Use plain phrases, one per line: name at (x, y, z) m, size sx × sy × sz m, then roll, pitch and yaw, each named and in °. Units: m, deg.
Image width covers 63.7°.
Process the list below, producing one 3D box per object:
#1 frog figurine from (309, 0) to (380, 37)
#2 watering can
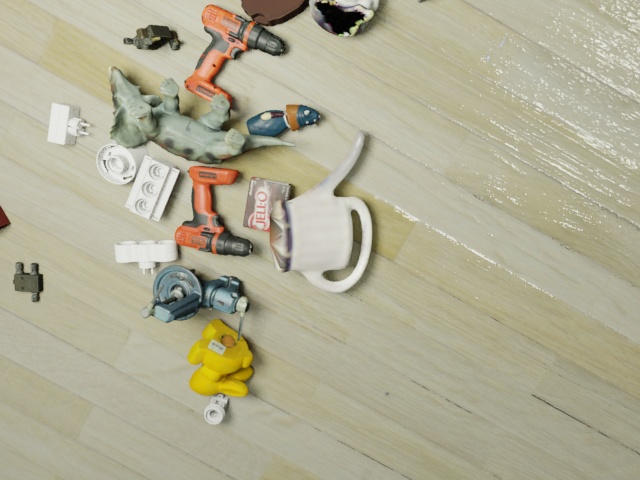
frog figurine at (0.051, -0.496, 1.036) m, size 0.137 × 0.120 × 0.162 m, roll 2°, pitch 65°, yaw 10°
watering can at (0.003, -0.055, 1.085) m, size 0.225 × 0.104 × 0.345 m, roll -3°, pitch 98°, yaw -16°
